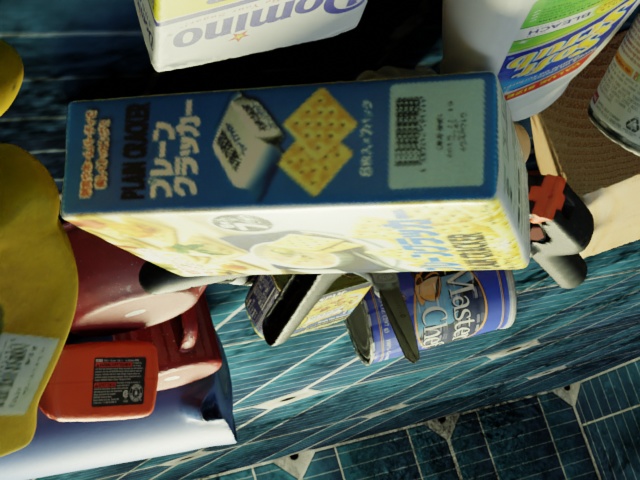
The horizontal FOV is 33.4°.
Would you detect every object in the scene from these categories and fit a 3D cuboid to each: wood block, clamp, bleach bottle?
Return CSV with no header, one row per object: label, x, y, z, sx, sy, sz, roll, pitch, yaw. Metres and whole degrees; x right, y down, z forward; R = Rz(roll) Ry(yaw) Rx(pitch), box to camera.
wood block,0.202,-0.059,0.740,0.090,0.091,0.206,-20,165,9
clamp,0.121,-0.011,0.694,0.120,0.039,0.171,12,165,11
clamp,-0.005,0.001,0.703,0.210,0.036,0.164,-34,149,23
bleach bottle,0.109,-0.112,0.512,0.102,0.068,0.251,-23,168,0

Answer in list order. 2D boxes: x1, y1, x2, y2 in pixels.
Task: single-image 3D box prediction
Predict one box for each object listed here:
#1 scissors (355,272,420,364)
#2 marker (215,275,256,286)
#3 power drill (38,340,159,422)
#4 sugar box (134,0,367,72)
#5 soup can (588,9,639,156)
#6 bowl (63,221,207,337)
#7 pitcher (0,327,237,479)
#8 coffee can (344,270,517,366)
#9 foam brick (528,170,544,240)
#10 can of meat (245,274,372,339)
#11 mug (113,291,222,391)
scissors,0.029,0.029,0.783,0.096,0.016,0.201,0,-150,8
marker,-0.058,0.031,0.915,0.020,0.020,0.120,-25,163,27
power drill,-0.229,0.098,0.797,0.188,0.057,0.184,2,179,39
sugar box,-0.018,-0.121,0.373,0.093,0.048,0.176,-14,164,-12
soup can,0.178,-0.091,0.501,0.068,0.069,0.102,-5,129,-38
bowl,-0.137,0.028,0.753,0.162,0.055,0.162,-16,165,-5
pitcher,-0.203,0.144,0.986,0.242,0.145,0.149,-12,152,-3
coffee can,0.096,0.048,0.983,0.140,0.103,0.103,-14,165,-10
foam brick,0.156,-0.025,0.889,0.078,0.051,0.053,-3,161,-40
can of meat,-0.006,0.036,0.883,0.101,0.057,0.084,-15,155,-27
mug,-0.123,0.072,0.869,0.093,0.081,0.117,-8,162,-30
